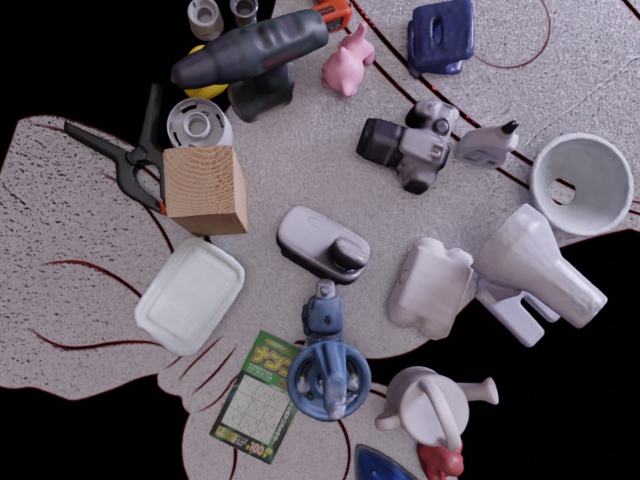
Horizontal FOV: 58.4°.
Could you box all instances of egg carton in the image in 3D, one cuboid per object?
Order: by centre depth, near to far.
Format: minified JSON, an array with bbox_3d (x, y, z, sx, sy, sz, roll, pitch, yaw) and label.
[{"bbox_3d":[0.173,0.075,0.900,0.107,0.069,0.150,22,83,-1],"label":"egg carton"}]

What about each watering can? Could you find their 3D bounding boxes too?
[{"bbox_3d":[0.166,0.237,0.820,0.173,0.194,0.101,-39,87,-7],"label":"watering can"}]

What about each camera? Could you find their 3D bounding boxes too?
[{"bbox_3d":[0.135,-0.162,0.907,0.137,0.100,0.143,20,83,-1],"label":"camera"}]

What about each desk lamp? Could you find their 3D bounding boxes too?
[{"bbox_3d":[0.308,0.057,0.838,0.203,0.213,0.118,45,83,2],"label":"desk lamp"}]

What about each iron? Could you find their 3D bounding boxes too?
[{"bbox_3d":[0.130,0.424,0.824,0.119,0.141,0.258,-33,87,-6],"label":"iron"}]

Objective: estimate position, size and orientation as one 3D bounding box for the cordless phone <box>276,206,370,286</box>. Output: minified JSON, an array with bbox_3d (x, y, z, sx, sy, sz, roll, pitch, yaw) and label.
[{"bbox_3d":[0.008,0.003,0.839,0.147,0.185,0.094,27,83,0],"label":"cordless phone"}]

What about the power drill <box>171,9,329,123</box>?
[{"bbox_3d":[-0.097,-0.250,0.847,0.230,0.208,0.075,-29,86,-6],"label":"power drill"}]

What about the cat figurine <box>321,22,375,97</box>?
[{"bbox_3d":[0.045,-0.282,0.905,0.067,0.117,0.128,24,83,0],"label":"cat figurine"}]

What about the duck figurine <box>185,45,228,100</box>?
[{"bbox_3d":[-0.181,-0.279,0.906,0.077,0.086,0.104,33,83,0],"label":"duck figurine"}]

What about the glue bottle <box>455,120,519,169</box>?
[{"bbox_3d":[0.267,-0.152,0.878,0.078,0.173,0.037,19,83,-1],"label":"glue bottle"}]

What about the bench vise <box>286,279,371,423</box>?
[{"bbox_3d":[0.001,0.165,0.803,0.121,0.219,0.207,-20,85,-5],"label":"bench vise"}]

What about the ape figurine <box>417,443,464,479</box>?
[{"bbox_3d":[0.188,0.331,0.862,0.078,0.092,0.076,-42,88,-7],"label":"ape figurine"}]

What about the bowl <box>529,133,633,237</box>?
[{"bbox_3d":[0.410,-0.084,0.930,0.167,0.074,0.167,0,84,-4],"label":"bowl"}]

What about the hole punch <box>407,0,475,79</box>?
[{"bbox_3d":[0.194,-0.329,0.933,0.101,0.091,0.109,0,84,-4],"label":"hole punch"}]
